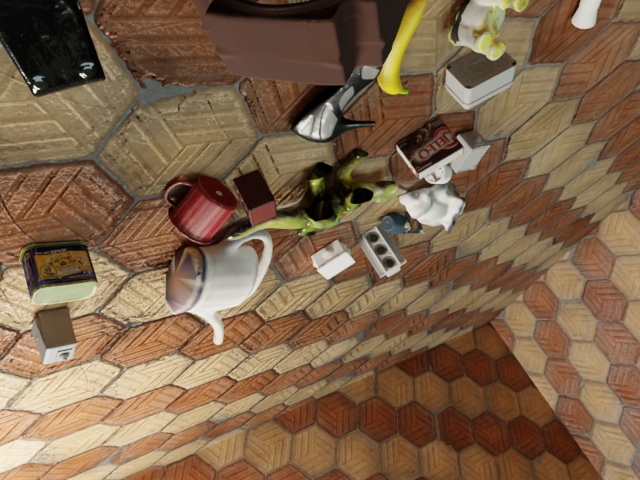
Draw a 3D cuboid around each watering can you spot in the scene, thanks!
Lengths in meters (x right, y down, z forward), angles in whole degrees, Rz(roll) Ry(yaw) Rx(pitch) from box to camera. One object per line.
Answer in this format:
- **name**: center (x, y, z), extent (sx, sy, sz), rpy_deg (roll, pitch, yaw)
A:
- **watering can**: center (-0.224, 0.112, 1.086), extent (0.224, 0.105, 0.342), rpy_deg (1, 126, -47)

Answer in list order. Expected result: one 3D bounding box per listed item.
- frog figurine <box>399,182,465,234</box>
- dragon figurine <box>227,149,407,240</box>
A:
- **frog figurine**: center (0.275, -0.096, 1.316), extent (0.159, 0.125, 0.134), rpy_deg (15, 150, -6)
- **dragon figurine**: center (0.003, -0.054, 1.078), extent (0.412, 0.124, 0.238), rpy_deg (-23, 161, -13)
